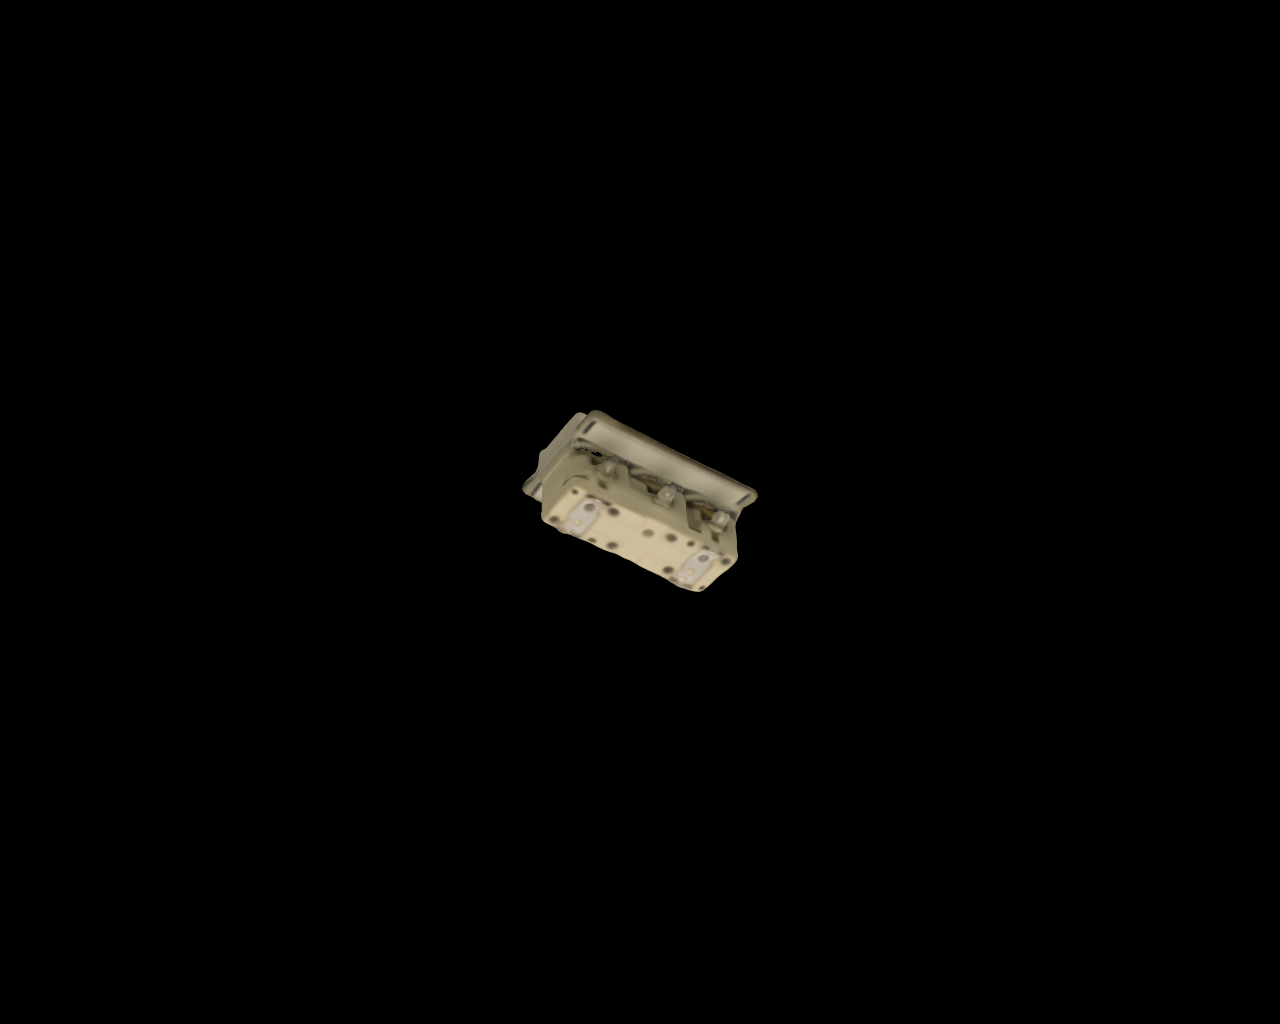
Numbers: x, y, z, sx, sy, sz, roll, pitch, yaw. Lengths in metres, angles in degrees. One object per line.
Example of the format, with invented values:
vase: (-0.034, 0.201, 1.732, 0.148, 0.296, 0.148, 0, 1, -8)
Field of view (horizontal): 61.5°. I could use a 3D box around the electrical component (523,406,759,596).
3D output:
electrical component: (0.001, -0.003, 0.650, 0.121, 0.063, 0.078, 26, -49, -25)
